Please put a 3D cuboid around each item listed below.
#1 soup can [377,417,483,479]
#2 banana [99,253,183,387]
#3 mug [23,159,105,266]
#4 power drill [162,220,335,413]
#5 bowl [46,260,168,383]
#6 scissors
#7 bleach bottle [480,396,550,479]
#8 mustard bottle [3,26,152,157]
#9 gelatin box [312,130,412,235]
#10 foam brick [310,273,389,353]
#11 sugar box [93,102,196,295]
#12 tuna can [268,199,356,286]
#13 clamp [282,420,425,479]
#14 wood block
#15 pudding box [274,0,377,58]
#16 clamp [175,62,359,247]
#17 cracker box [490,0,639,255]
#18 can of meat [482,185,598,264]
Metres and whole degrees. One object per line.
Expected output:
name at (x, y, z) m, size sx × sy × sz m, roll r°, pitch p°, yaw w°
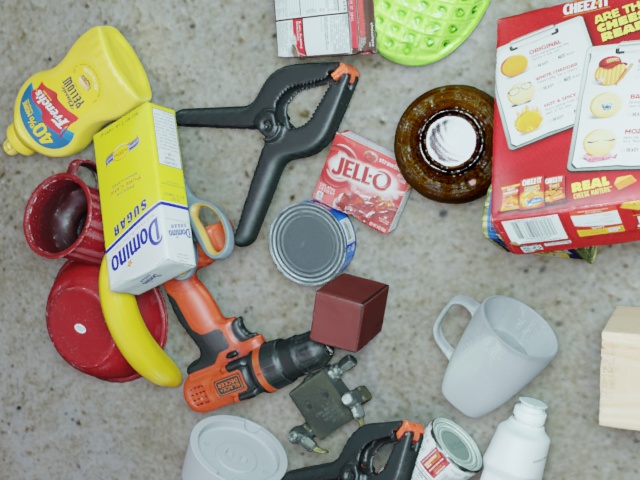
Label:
soup can at (0.104, 0.234, 1.064) m, size 0.068 × 0.068 × 0.102 m, roll 46°, pitch 114°, yaw 9°
banana at (-0.196, 0.087, 1.141) m, size 0.037 × 0.069 × 0.198 m, roll 8°, pitch 121°, yaw 42°
mug at (-0.258, -0.030, 1.157) m, size 0.093 × 0.081 × 0.117 m, roll -4°, pitch 76°, yaw 27°
power drill at (-0.093, 0.077, 1.126) m, size 0.185 × 0.057 × 0.187 m, roll -24°, pitch 90°, yaw 24°
bowl at (-0.253, 0.091, 1.203) m, size 0.162 × 0.055 × 0.162 m, roll 5°, pitch 103°, yaw 24°
scissors at (-0.156, -0.039, 1.109) m, size 0.096 × 0.016 × 0.202 m, roll -51°, pitch 56°, yaw 15°
bleach bottle at (0.174, 0.271, 1.034) m, size 0.068 × 0.102 × 0.251 m, roll 20°, pitch 102°, yaw 26°
mustard bottle at (-0.277, -0.145, 1.161) m, size 0.192 × 0.058 × 0.096 m, roll -30°, pitch 89°, yaw 27°
gelatin box at (0.045, -0.058, 1.050) m, size 0.089 × 0.030 × 0.073 m, roll 28°, pitch 110°, yaw 16°
foam brick at (0.029, 0.071, 1.058) m, size 0.051 × 0.078 × 0.053 m, roll 14°, pitch 107°, yaw 19°
sugar box at (-0.182, -0.042, 1.090) m, size 0.094 × 0.048 × 0.176 m, roll -26°, pitch 63°, yaw 36°
tuna can at (-0.007, 0.001, 1.084) m, size 0.086 × 0.033 × 0.086 m, roll 5°, pitch 103°, yaw 23°
clamp at (0.040, 0.246, 1.048) m, size 0.172 × 0.039 × 0.120 m, roll -41°, pitch 60°, yaw 26°
wood block at (0.352, 0.117, 0.915) m, size 0.206 × 0.090 × 0.090 m, roll 3°, pitch 103°, yaw 23°
pudding box at (0.003, -0.218, 1.007) m, size 0.114 × 0.039 × 0.090 m, roll 7°, pitch 104°, yaw 48°
clamp at (-0.053, -0.118, 1.075) m, size 0.210 × 0.036 × 0.165 m, roll -43°, pitch 73°, yaw 21°
cracker box at (0.230, -0.099, 0.873) m, size 0.164 × 0.072 × 0.213 m, roll -9°, pitch 56°, yaw 25°
can of meat at (0.198, -0.017, 0.950) m, size 0.084 × 0.102 × 0.057 m, roll 5°, pitch 80°, yaw 26°
